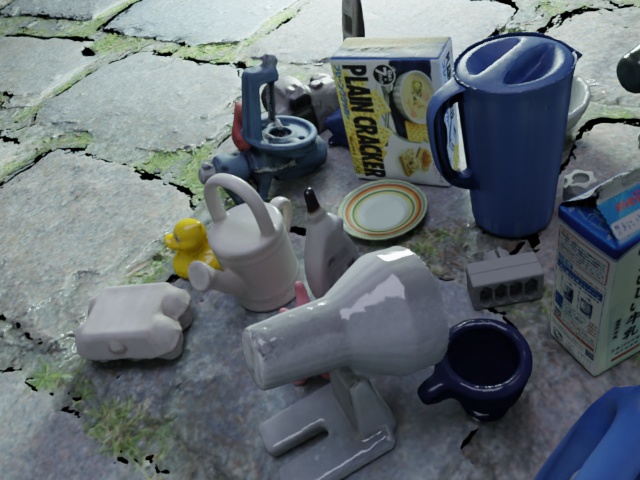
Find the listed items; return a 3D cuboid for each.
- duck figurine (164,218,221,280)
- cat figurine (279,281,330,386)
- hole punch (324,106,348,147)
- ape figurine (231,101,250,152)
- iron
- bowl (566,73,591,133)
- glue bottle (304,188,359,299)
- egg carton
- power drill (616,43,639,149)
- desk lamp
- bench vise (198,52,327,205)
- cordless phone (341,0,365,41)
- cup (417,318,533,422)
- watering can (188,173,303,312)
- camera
[{"bbox_3d":[-0.176,0.005,0.835,0.104,0.086,0.077,-9,43,9],"label":"duck figurine"},{"bbox_3d":[-0.017,0.105,0.657,0.067,0.118,0.127,-11,43,7],"label":"cat figurine"},{"bbox_3d":[0.065,-0.217,0.986,0.100,0.091,0.109,25,57,36],"label":"hole punch"},{"bbox_3d":[-0.130,-0.207,1.037,0.075,0.092,0.078,19,53,33],"label":"ape figurine"},{"bbox_3d":[0.219,0.212,0.453,0.259,0.142,0.118,-40,47,-23],"label":"iron"},{"bbox_3d":[0.329,-0.198,0.894,0.167,0.075,0.167,-9,43,9],"label":"bowl"},{"bbox_3d":[0.007,0.003,0.715,0.037,0.173,0.078,27,58,37],"label":"glue bottle"},{"bbox_3d":[-0.246,0.112,0.759,0.150,0.069,0.107,-6,44,12],"label":"egg carton"},{"bbox_3d":[0.502,-0.220,0.762,0.229,0.209,0.075,-22,43,-5],"label":"power drill"},{"bbox_3d":[0.021,0.127,0.552,0.203,0.214,0.117,-28,44,-12],"label":"desk lamp"},{"bbox_3d":[-0.092,-0.160,0.881,0.121,0.220,0.208,25,57,36],"label":"bench vise"},{"bbox_3d":[0.083,-0.347,1.046,0.094,0.185,0.147,-30,44,-14],"label":"cordless phone"},{"bbox_3d":[0.154,0.147,0.576,0.118,0.095,0.091,-27,43,-11],"label":"cup"},{"bbox_3d":[-0.094,0.002,0.733,0.100,0.194,0.173,0,45,18],"label":"watering can"},{"bbox_3d":[-0.044,-0.263,1.061,0.143,0.101,0.136,-31,44,-14],"label":"camera"}]
